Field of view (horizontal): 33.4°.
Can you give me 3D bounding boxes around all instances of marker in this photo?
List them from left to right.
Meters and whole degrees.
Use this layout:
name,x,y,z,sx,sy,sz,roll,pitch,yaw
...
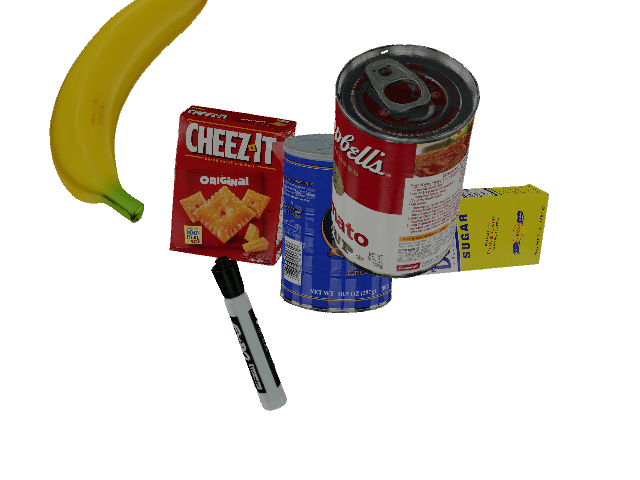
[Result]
name,x,y,z,sx,sy,sz,roll,pitch,yaw
marker,-0.051,0.066,0.761,0.020,0.121,0.020,-16,20,6

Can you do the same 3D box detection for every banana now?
name,x,y,z,sx,sy,sz,roll,pitch,yaw
banana,-0.119,-0.091,0.643,0.069,0.197,0.037,13,-35,-5

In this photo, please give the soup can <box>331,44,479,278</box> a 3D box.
name,x,y,z,sx,sy,sz,roll,pitch,yaw
soup can,0.040,-0.038,0.537,0.068,0.068,0.102,0,-41,-1

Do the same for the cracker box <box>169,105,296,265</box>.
name,x,y,z,sx,sy,sz,roll,pitch,yaw
cracker box,-0.132,-0.079,1.582,0.164,0.214,0.072,9,20,7

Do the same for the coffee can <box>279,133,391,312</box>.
name,x,y,z,sx,sy,sz,roll,pitch,yaw
coffee can,0.016,-0.018,0.952,0.103,0.140,0.103,2,15,-1

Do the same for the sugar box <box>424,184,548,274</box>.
name,x,y,z,sx,sy,sz,roll,pitch,yaw
sugar box,0.180,-0.013,1.253,0.176,0.093,0.048,-6,21,-26
